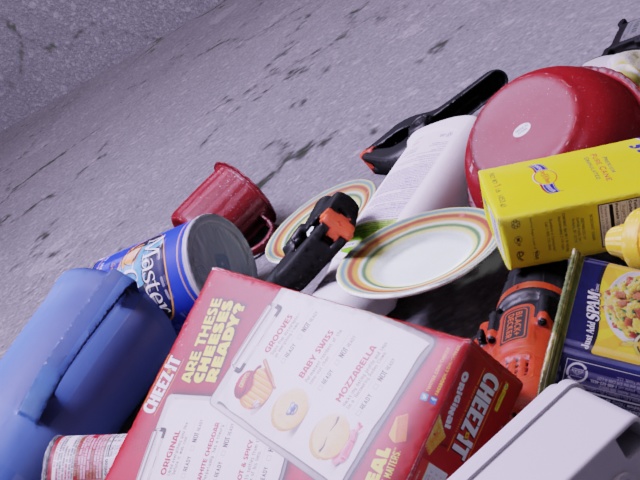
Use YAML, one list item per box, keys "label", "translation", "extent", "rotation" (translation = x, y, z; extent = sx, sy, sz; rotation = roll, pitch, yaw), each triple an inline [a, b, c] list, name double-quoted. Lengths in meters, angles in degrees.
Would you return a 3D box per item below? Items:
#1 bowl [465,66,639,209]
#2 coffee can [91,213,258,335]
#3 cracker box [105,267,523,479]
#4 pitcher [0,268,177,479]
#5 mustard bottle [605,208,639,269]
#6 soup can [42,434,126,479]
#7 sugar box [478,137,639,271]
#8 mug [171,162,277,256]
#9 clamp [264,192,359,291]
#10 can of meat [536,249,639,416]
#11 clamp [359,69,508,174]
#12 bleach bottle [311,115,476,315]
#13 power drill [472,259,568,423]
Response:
- label: "bowl"
  translation: [0.167, -0.074, 0.812]
  extent: [0.162, 0.055, 0.162]
  rotation: [-23, 52, 34]
- label: "coffee can"
  translation: [-0.147, 0.043, 1.055]
  extent: [0.141, 0.102, 0.102]
  rotation: [-21, 25, 32]
- label: "cracker box"
  translation: [-0.012, 0.118, 0.619]
  extent: [0.214, 0.072, 0.164]
  rotation: [12, 70, 45]
- label: "pitcher"
  translation: [-0.234, 0.142, 0.928]
  extent: [0.145, 0.149, 0.242]
  rotation: [-4, 38, 32]
- label: "mustard bottle"
  translation: [0.240, 0.000, 0.589]
  extent: [0.096, 0.058, 0.192]
  rotation: [2, -1, -37]
- label: "soup can"
  translation: [-0.139, 0.172, 0.765]
  extent: [0.102, 0.068, 0.068]
  rotation: [-4, 27, 7]
- label: "sugar box"
  translation: [0.200, -0.032, 0.710]
  extent: [0.176, 0.048, 0.093]
  rotation: [-14, 24, 6]
- label: "mug"
  translation: [-0.099, -0.019, 1.162]
  extent: [0.117, 0.093, 0.081]
  rotation: [33, 70, 29]
- label: "clamp"
  translation: [-0.006, 0.001, 0.912]
  extent: [0.164, 0.036, 0.210]
  rotation: [-56, 5, -24]
- label: "can of meat"
  translation: [0.167, 0.058, 0.573]
  extent: [0.084, 0.057, 0.102]
  rotation: [13, 40, 14]
- label: "clamp"
  translation: [0.118, -0.116, 1.094]
  extent: [0.172, 0.039, 0.120]
  rotation: [-14, 28, 43]
- label: "bleach bottle"
  translation: [0.060, 0.000, 0.902]
  extent: [0.250, 0.068, 0.103]
  rotation: [-51, 19, -29]
- label: "power drill"
  translation: [0.079, 0.080, 0.702]
  extent: [0.188, 0.057, 0.184]
  rotation: [-25, 19, 26]
